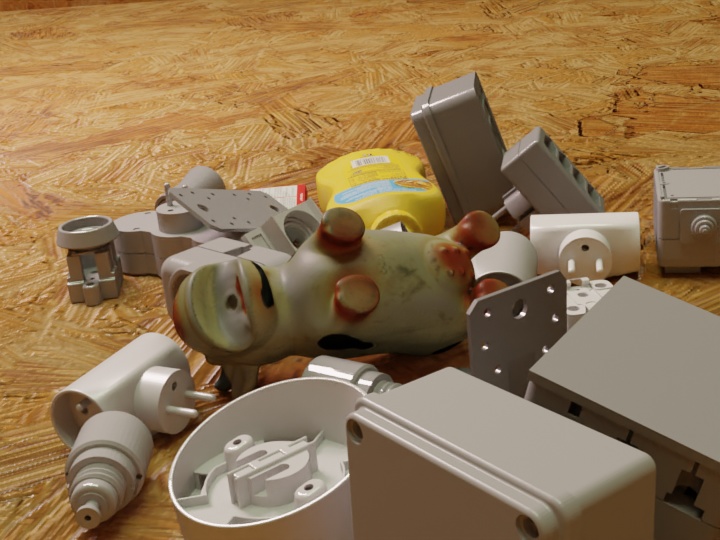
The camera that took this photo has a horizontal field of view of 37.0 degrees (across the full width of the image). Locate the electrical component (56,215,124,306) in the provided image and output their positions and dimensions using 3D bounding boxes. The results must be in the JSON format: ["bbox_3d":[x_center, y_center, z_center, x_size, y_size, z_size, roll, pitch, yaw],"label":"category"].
[{"bbox_3d":[-0.210,-0.010,0.839,0.048,0.055,0.066,-7,21,-4],"label":"electrical component"}]

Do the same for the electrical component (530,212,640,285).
[{"bbox_3d":[0.161,-0.013,0.768,0.077,0.044,0.079,-1,21,11],"label":"electrical component"}]

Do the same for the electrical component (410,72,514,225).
[{"bbox_3d":[0.091,-0.103,0.918,0.057,0.113,0.078,-20,18,15],"label":"electrical component"}]

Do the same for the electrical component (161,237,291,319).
[{"bbox_3d":[-0.091,0.016,0.742,0.095,0.053,0.059,14,28,42],"label":"electrical component"}]

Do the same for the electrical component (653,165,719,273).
[{"bbox_3d":[0.247,-0.035,0.780,0.062,0.061,0.096,0,22,13],"label":"electrical component"}]

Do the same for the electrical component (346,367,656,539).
[{"bbox_3d":[0.050,0.105,0.400,0.056,0.108,0.109,-17,24,-34],"label":"electrical component"}]

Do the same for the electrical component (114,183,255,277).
[{"bbox_3d":[-0.142,-0.034,0.858,0.138,0.073,0.052,8,25,32],"label":"electrical component"}]

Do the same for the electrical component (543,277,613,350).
[{"bbox_3d":[0.129,0.041,0.609,0.042,0.063,0.081,-9,22,-7],"label":"electrical component"}]

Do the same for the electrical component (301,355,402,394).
[{"bbox_3d":[0.002,0.072,0.594,0.078,0.040,0.040,8,25,31],"label":"electrical component"}]

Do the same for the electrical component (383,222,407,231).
[{"bbox_3d":[0.000,0.000,0.771,0.081,0.043,0.043,-21,19,10],"label":"electrical component"}]

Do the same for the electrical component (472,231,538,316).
[{"bbox_3d":[0.080,0.007,0.736,0.079,0.044,0.077,-1,22,12],"label":"electrical component"}]

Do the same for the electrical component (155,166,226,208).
[{"bbox_3d":[-0.158,-0.064,0.990,0.044,0.044,0.065,5,28,25],"label":"electrical component"}]

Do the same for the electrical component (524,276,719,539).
[{"bbox_3d":[0.166,0.083,0.437,0.186,0.060,0.105,25,33,24],"label":"electrical component"}]

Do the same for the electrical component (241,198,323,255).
[{"bbox_3d":[-0.056,-0.015,0.800,0.064,0.042,0.081,-36,-4,43],"label":"electrical component"}]

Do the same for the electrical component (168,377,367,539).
[{"bbox_3d":[-0.038,0.099,0.500,0.099,0.064,0.099,-5,21,2],"label":"electrical component"}]

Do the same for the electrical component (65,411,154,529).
[{"bbox_3d":[-0.129,0.103,0.545,0.040,0.040,0.078,-5,21,1],"label":"electrical component"}]

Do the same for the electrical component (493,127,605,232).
[{"bbox_3d":[0.140,-0.056,0.859,0.076,0.083,0.047,-39,10,22],"label":"electrical component"}]

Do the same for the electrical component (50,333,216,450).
[{"bbox_3d":[-0.121,0.073,0.615,0.079,0.044,0.077,5,23,25],"label":"electrical component"}]
